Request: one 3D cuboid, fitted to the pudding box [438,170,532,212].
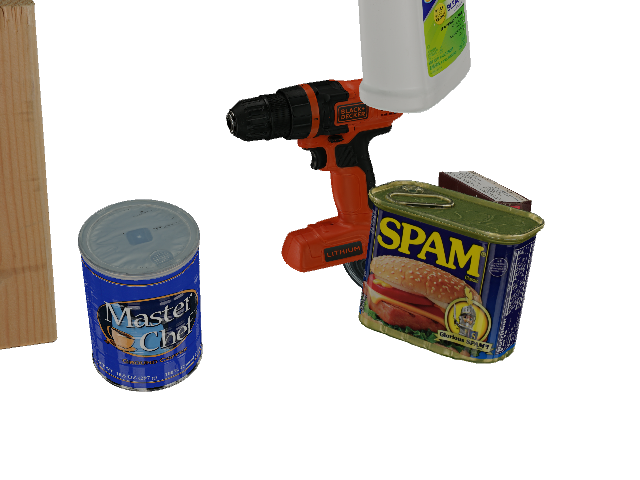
[{"bbox_3d":[0.134,-0.004,0.901,0.039,0.090,0.114,-5,17,-19],"label":"pudding box"}]

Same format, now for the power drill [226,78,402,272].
[{"bbox_3d":[-0.002,-0.065,1.053,0.184,0.188,0.057,-11,29,-21],"label":"power drill"}]

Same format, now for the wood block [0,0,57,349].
[{"bbox_3d":[-0.214,-0.044,0.636,0.090,0.206,0.090,-7,24,-20],"label":"wood block"}]

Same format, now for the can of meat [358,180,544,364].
[{"bbox_3d":[0.074,0.018,0.638,0.102,0.084,0.057,18,23,30],"label":"can of meat"}]

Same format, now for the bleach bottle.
[{"bbox_3d":[0.062,-0.228,0.790,0.068,0.251,0.102,14,39,32],"label":"bleach bottle"}]

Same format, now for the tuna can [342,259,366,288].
[{"bbox_3d":[0.067,0.025,1.224,0.086,0.086,0.033,0,39,46],"label":"tuna can"}]

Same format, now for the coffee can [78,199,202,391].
[{"bbox_3d":[-0.157,0.049,0.948,0.103,0.140,0.103,2,39,-2],"label":"coffee can"}]
